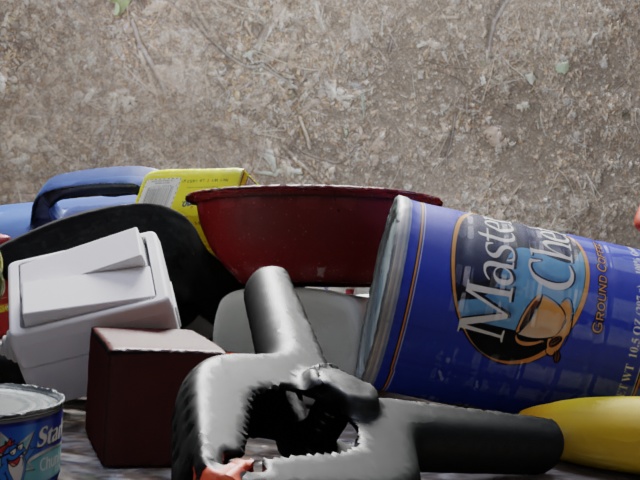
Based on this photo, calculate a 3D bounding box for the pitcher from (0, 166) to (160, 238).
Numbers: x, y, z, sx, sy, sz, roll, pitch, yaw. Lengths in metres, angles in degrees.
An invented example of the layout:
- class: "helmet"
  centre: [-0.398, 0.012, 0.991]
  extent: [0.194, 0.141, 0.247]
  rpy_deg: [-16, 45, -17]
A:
- class: "pitcher"
  centre: [-0.190, 0.013, 0.933]
  extent: [0.243, 0.149, 0.144]
  rpy_deg: [0, 2, 23]

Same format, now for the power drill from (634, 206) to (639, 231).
- class: "power drill"
  centre: [0.250, 0.035, 0.591]
  extent: [0.187, 0.057, 0.185]
  rpy_deg: [45, -17, -33]

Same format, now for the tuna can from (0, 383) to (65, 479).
- class: "tuna can"
  centre: [-0.144, 0.077, 0.415]
  extent: [0.086, 0.034, 0.086]
  rpy_deg: [3, 1, 0]

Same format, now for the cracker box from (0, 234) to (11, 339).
- class: "cracker box"
  centre: [-0.309, 0.035, 0.714]
  extent: [0.163, 0.072, 0.214]
  rpy_deg: [-11, 8, -29]

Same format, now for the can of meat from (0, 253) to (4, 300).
- class: "can of meat"
  centre: [-0.202, 0.039, 0.535]
  extent: [0.057, 0.102, 0.084]
  rpy_deg: [33, -6, -19]

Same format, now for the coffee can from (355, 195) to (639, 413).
- class: "coffee can"
  centre: [0.097, 0.041, 0.557]
  extent: [0.140, 0.103, 0.103]
  rpy_deg: [12, 1, -1]

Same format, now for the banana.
- class: "banana"
  centre: [0.190, 0.093, 0.480]
  extent: [0.198, 0.037, 0.069]
  rpy_deg: [4, -16, 3]

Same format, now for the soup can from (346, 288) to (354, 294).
- class: "soup can"
  centre: [0.039, 0.058, 0.930]
  extent: [0.102, 0.068, 0.068]
  rpy_deg: [3, 1, -3]

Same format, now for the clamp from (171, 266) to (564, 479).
- class: "clamp"
  centre: [-0.003, 0.064, 0.419]
  extent: [0.165, 0.036, 0.209]
  rpy_deg: [30, 17, 23]

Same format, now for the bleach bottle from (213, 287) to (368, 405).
- class: "bleach bottle"
  centre: [0.027, 0.066, 0.734]
  extent: [0.103, 0.068, 0.250]
  rpy_deg: [3, -1, 24]

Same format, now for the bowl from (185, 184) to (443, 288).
- class: "bowl"
  centre: [-0.004, 0.001, 0.668]
  extent: [0.162, 0.055, 0.162]
  rpy_deg: [1, -4, 0]

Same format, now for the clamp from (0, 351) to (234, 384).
- class: "clamp"
  centre: [-0.115, 0.073, 0.629]
  extent: [0.171, 0.039, 0.120]
  rpy_deg: [5, 7, 15]

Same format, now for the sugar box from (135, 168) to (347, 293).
- class: "sugar box"
  centre: [-0.057, 0.007, 0.826]
  extent: [0.093, 0.048, 0.176]
  rpy_deg: [1, -29, 32]

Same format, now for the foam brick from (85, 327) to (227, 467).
- class: "foam brick"
  centre: [-0.077, 0.070, 0.491]
  extent: [0.053, 0.051, 0.078]
  rpy_deg: [3, 1, -18]
